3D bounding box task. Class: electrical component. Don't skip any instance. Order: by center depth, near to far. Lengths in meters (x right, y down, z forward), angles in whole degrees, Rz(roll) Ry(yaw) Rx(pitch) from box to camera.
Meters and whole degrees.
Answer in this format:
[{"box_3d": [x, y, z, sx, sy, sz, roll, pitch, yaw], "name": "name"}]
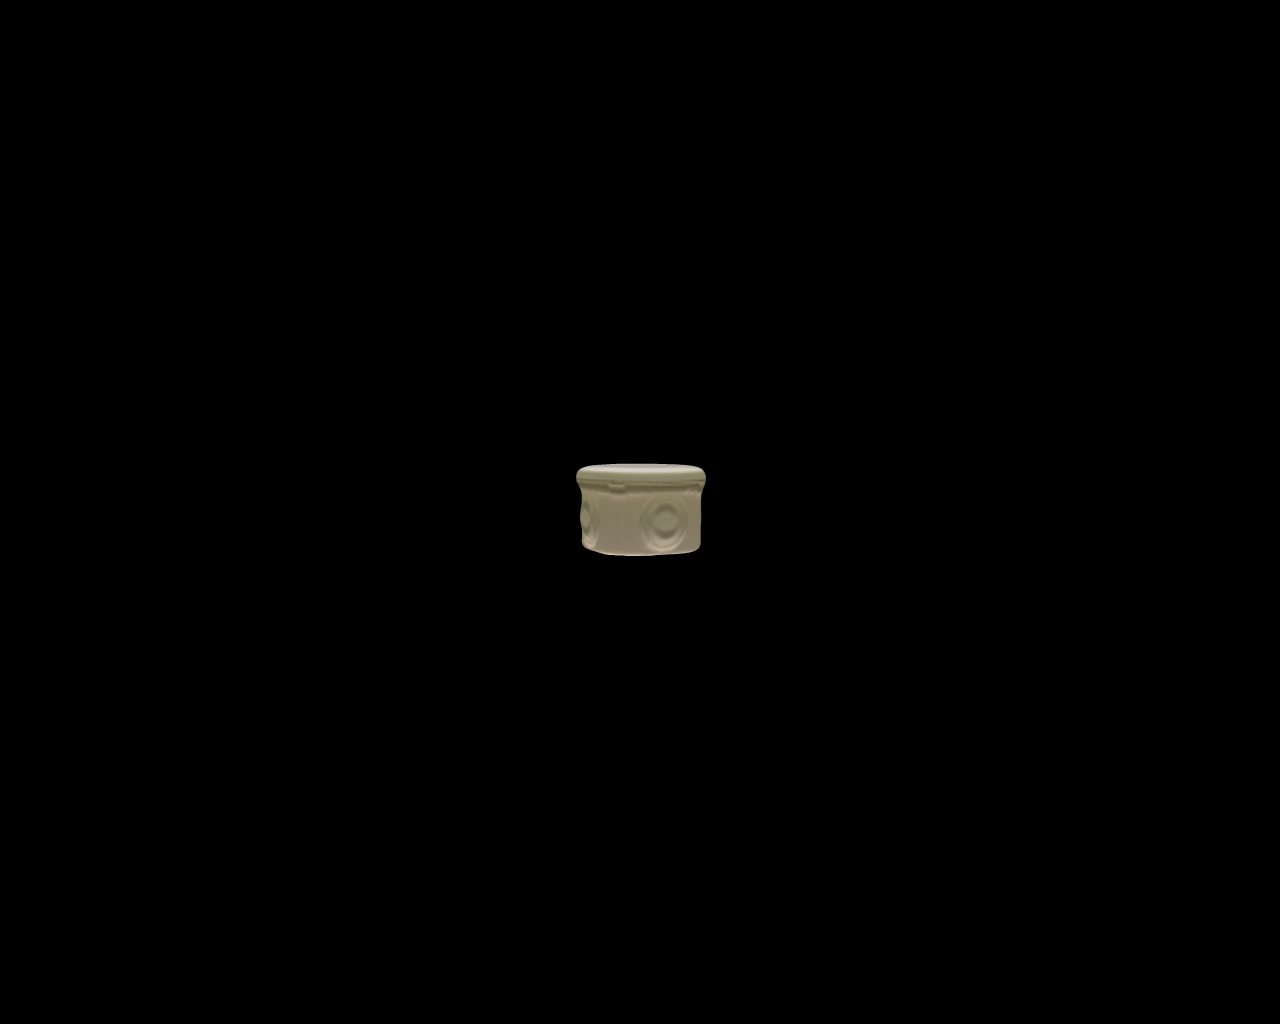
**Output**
[{"box_3d": [0.001, -0.003, 0.650, 0.080, 0.051, 0.080, 0, 5, 0], "name": "electrical component"}]
